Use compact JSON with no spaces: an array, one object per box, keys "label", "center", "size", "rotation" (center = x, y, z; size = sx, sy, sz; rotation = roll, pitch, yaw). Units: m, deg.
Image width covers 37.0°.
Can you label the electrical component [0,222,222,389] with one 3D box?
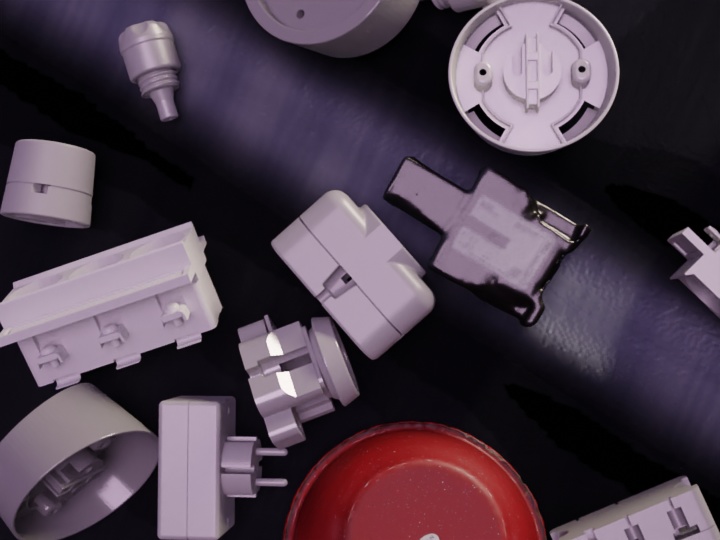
[{"label":"electrical component","center":[-0.152,0.023,0.668],"size":[0.121,0.078,0.063],"rotation":[-19,108,5]}]

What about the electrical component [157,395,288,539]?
[{"label":"electrical component","center":[-0.082,0.121,0.666],"size":[0.076,0.047,0.083],"rotation":[0,88,6]}]

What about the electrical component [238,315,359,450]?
[{"label":"electrical component","center":[-0.036,0.062,0.657],"size":[0.057,0.058,0.078],"rotation":[-21,63,1]}]

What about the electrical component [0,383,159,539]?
[{"label":"electrical component","center":[-0.177,0.118,0.653],"size":[0.064,0.099,0.099],"rotation":[42,92,12]}]

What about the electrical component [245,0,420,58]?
[{"label":"electrical component","center":[-0.012,-0.183,0.659],"size":[0.108,0.060,0.108],"rotation":[-3,83,26]}]

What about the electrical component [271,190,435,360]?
[{"label":"electrical component","center":[0.000,0.000,0.659],"size":[0.059,0.054,0.095],"rotation":[-41,84,3]}]

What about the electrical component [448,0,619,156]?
[{"label":"electrical component","center":[0.103,-0.116,0.647],"size":[0.099,0.064,0.099],"rotation":[0,88,6]}]

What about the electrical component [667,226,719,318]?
[{"label":"electrical component","center":[0.228,-0.002,0.642],"size":[0.064,0.042,0.081],"rotation":[-45,85,-1]}]

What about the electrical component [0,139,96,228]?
[{"label":"electrical component","center":[-0.196,-0.054,0.682],"size":[0.055,0.055,0.047],"rotation":[6,85,6]}]

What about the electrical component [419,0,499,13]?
[{"label":"electrical component","center":[0.057,-0.181,0.667],"size":[0.062,0.048,0.048],"rotation":[-8,87,24]}]

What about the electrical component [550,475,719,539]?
[{"label":"electrical component","center":[0.166,0.168,0.637],"size":[0.089,0.050,0.055],"rotation":[-24,85,5]}]

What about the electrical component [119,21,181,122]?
[{"label":"electrical component","center":[-0.131,-0.125,0.687],"size":[0.035,0.035,0.061],"rotation":[-18,88,5]}]
